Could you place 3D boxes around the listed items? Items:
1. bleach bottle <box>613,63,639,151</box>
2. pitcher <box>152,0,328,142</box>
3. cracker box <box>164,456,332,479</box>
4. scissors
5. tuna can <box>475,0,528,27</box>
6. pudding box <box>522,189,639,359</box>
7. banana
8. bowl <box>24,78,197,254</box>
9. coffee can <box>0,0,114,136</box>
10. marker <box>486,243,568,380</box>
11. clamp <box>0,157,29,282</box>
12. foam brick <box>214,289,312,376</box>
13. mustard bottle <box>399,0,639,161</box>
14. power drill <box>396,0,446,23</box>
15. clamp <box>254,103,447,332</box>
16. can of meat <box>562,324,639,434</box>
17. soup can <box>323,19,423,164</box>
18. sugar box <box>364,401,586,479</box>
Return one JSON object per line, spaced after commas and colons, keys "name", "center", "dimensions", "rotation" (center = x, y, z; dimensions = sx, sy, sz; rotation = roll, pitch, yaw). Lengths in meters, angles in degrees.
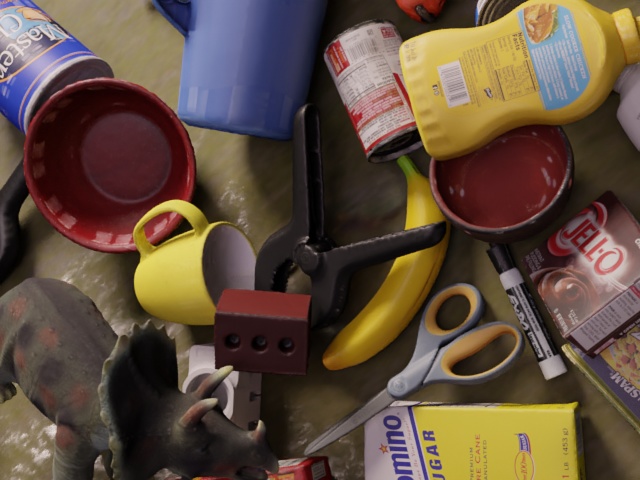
{"name": "bleach bottle", "center": [0.321, -0.067, 0.783], "dimensions": [0.251, 0.068, 0.103], "rotation": [41, 103, 21]}
{"name": "pitcher", "center": [-0.063, -0.212, 0.908], "dimensions": [0.149, 0.144, 0.243], "rotation": [12, 96, 23]}
{"name": "cracker box", "center": [-0.055, 0.305, 0.925], "dimensions": [0.164, 0.072, 0.214], "rotation": [-13, 84, 21]}
{"name": "scissors", "center": [0.068, 0.102, 0.881], "dimensions": [0.202, 0.016, 0.096], "rotation": [-22, 61, 9]}
{"name": "tuna can", "center": [0.166, -0.173, 0.842], "dimensions": [0.086, 0.033, 0.086], "rotation": [3, 123, 4]}
{"name": "pudding box", "center": [0.211, 0.024, 0.804], "dimensions": [0.090, 0.039, 0.113], "rotation": [-42, 29, 16]}
{"name": "banana", "center": [0.065, 0.031, 0.904], "dimensions": [0.070, 0.037, 0.198], "rotation": [27, 98, 40]}
{"name": "bowl", "center": [-0.186, -0.072, 0.983], "dimensions": [0.162, 0.055, 0.162], "rotation": [2, 106, 7]}
{"name": "coffee can", "center": [-0.280, -0.167, 1.016], "dimensions": [0.140, 0.102, 0.103], "rotation": [40, 103, 19]}
{"name": "marker", "center": [0.166, 0.055, 0.866], "dimensions": [0.020, 0.020, 0.121], "rotation": [-28, 78, 20]}
{"name": "clamp", "center": [-0.318, -0.028, 1.060], "dimensions": [0.120, 0.039, 0.171], "rotation": [7, 97, 38]}
{"name": "foam brick", "center": [-0.046, 0.075, 0.878], "dimensions": [0.078, 0.051, 0.053], "rotation": [3, 111, 4]}
{"name": "mustard bottle", "center": [0.162, -0.131, 0.803], "dimensions": [0.192, 0.058, 0.096], "rotation": [-16, 82, 14]}
{"name": "power drill", "center": [0.123, -0.282, 0.873], "dimensions": [0.188, 0.057, 0.184], "rotation": [-31, 77, 19]}
{"name": "clamp", "center": [-0.006, 0.001, 0.903], "dimensions": [0.165, 0.036, 0.210], "rotation": [51, 124, 18]}
{"name": "can of meat", "center": [0.251, 0.091, 0.810], "dimensions": [0.084, 0.057, 0.102], "rotation": [-46, 73, 14]}
{"name": "soup can", "center": [0.051, -0.124, 0.894], "dimensions": [0.069, 0.068, 0.102], "rotation": [-27, 78, 20]}
{"name": "sugar box", "center": [0.123, 0.179, 0.867], "dimensions": [0.176, 0.048, 0.093], "rotation": [-4, 87, 21]}
